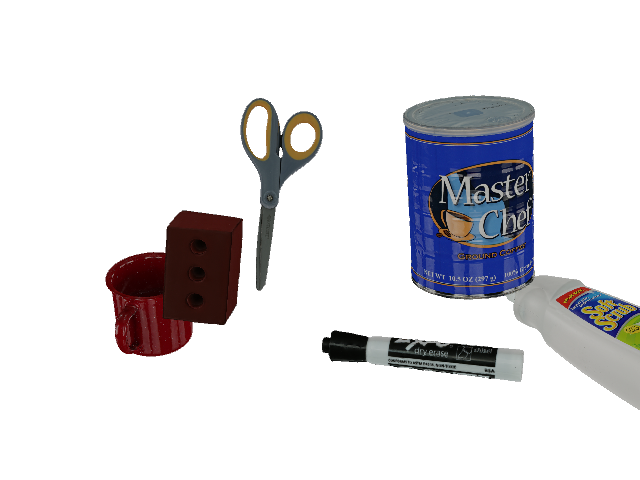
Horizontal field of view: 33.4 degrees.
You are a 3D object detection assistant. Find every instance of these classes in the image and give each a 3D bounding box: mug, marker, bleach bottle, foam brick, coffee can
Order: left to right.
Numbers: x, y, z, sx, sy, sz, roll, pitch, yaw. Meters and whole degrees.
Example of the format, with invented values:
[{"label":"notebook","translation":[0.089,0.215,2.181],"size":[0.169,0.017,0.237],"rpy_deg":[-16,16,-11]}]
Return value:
[{"label":"mug","translation":[-0.184,0.077,1.140],"size":[0.093,0.081,0.117],"rpy_deg":[9,32,16]},{"label":"foam brick","translation":[-0.094,0.021,0.853],"size":[0.053,0.078,0.051],"rpy_deg":[6,14,6]},{"label":"marker","translation":[0.060,0.069,0.641],"size":[0.121,0.020,0.020],"rpy_deg":[5,1,13]},{"label":"coffee can","translation":[0.121,-0.037,0.861],"size":[0.103,0.140,0.103],"rpy_deg":[-4,21,1]},{"label":"bleach bottle","translation":[0.266,0.090,1.036],"size":[0.102,0.068,0.251],"rpy_deg":[-16,25,-27]}]

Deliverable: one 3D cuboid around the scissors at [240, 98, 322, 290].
[{"label":"scissors","translation":[-0.036,-0.053,1.119],"size":[0.096,0.202,0.016],"rpy_deg":[-8,-8,-10]}]
